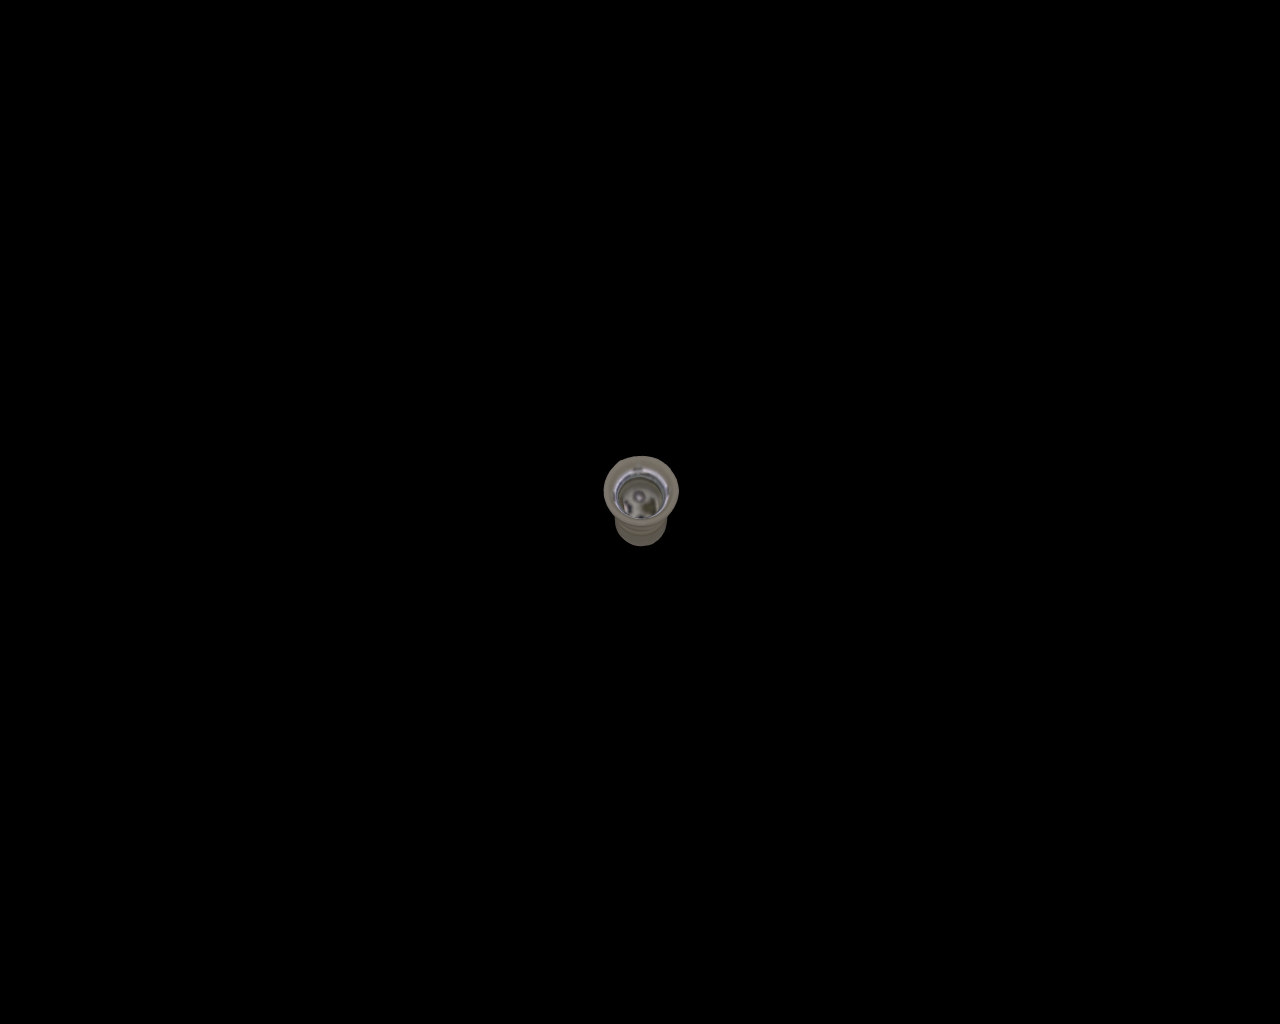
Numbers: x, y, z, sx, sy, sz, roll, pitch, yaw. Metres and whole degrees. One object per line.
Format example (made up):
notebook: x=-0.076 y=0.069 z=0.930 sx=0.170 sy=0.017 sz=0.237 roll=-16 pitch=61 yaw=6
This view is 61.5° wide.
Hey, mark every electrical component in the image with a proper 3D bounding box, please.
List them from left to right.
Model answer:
electrical component: x=0.001 y=-0.003 z=0.650 sx=0.044 sy=0.044 sz=0.065 roll=0 pitch=-19 yaw=0
